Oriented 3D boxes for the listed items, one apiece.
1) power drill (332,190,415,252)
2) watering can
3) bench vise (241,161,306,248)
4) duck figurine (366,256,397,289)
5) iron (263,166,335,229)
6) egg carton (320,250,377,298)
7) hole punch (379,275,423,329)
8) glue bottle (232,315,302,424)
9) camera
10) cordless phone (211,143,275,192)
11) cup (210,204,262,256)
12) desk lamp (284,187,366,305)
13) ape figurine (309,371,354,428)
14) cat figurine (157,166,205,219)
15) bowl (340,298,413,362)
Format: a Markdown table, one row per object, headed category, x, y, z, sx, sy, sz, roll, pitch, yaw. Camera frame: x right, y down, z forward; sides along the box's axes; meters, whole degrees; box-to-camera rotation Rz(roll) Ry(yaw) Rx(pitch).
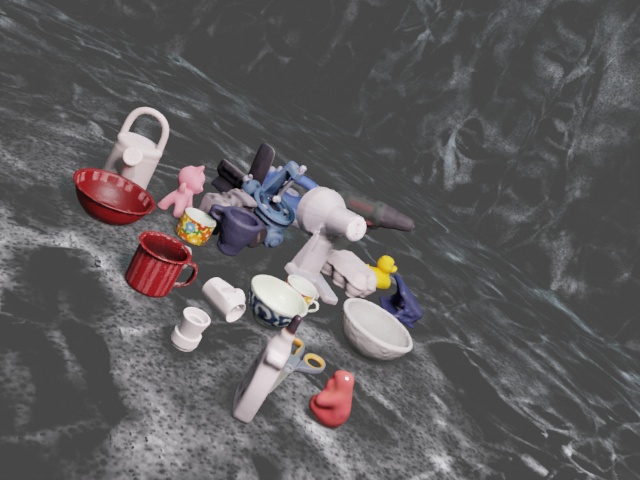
| category | x | y | z | sx | sy | sz | roll | pitch | yaw |
| --- | --- | --- | --- | --- | --- | --- | --- | --- | --- |
| power drill | 0.113 | -0.023 | 1.567 | 0.229 | 0.208 | 0.076 | 33 | 18 | 5 |
| watering can | -0.390 | -0.189 | 1.228 | 0.101 | 0.194 | 0.172 | 16 | 23 | -38 |
| bench vise | -0.130 | -0.119 | 1.415 | 0.207 | 0.219 | 0.122 | 38 | 20 | 21 |
| duck figurine | 0.165 | 0.080 | 1.575 | 0.105 | 0.086 | 0.077 | 20 | 21 | -30 |
| iron | -0.090 | -0.138 | 1.650 | 0.258 | 0.141 | 0.118 | 28 | 18 | -9 |
| egg carton | 0.073 | 0.084 | 1.449 | 0.150 | 0.069 | 0.108 | 42 | 21 | 28 |
| hole punch | 0.216 | 0.155 | 1.456 | 0.101 | 0.091 | 0.108 | 26 | 19 | -14 |
| glue bottle | -0.071 | 0.176 | 0.818 | 0.037 | 0.173 | 0.078 | 28 | 19 | -10 |
| camera | -0.191 | -0.052 | 1.333 | 0.136 | 0.100 | 0.144 | 41 | 21 | 27 |
| cordless phone | -0.199 | -0.196 | 1.559 | 0.147 | 0.185 | 0.094 | 38 | 20 | 20 |
| cup | -0.197 | -0.019 | 1.249 | 0.118 | 0.095 | 0.091 | 26 | 19 | -14 |
| desk lamp | 0.012 | 0.005 | 1.328 | 0.118 | 0.213 | 0.202 | 16 | 24 | -38 |
| ape figurine | 0.024 | 0.247 | 0.914 | 0.078 | 0.092 | 0.076 | 8 | 29 | -49 |
| cat figurine | -0.305 | -0.123 | 1.311 | 0.067 | 0.117 | 0.128 | 29 | 18 | -6 |
| bowl | 0.104 | 0.199 | 1.191 | 0.168 | 0.074 | 0.167 | 28 | 19 | -10 |
